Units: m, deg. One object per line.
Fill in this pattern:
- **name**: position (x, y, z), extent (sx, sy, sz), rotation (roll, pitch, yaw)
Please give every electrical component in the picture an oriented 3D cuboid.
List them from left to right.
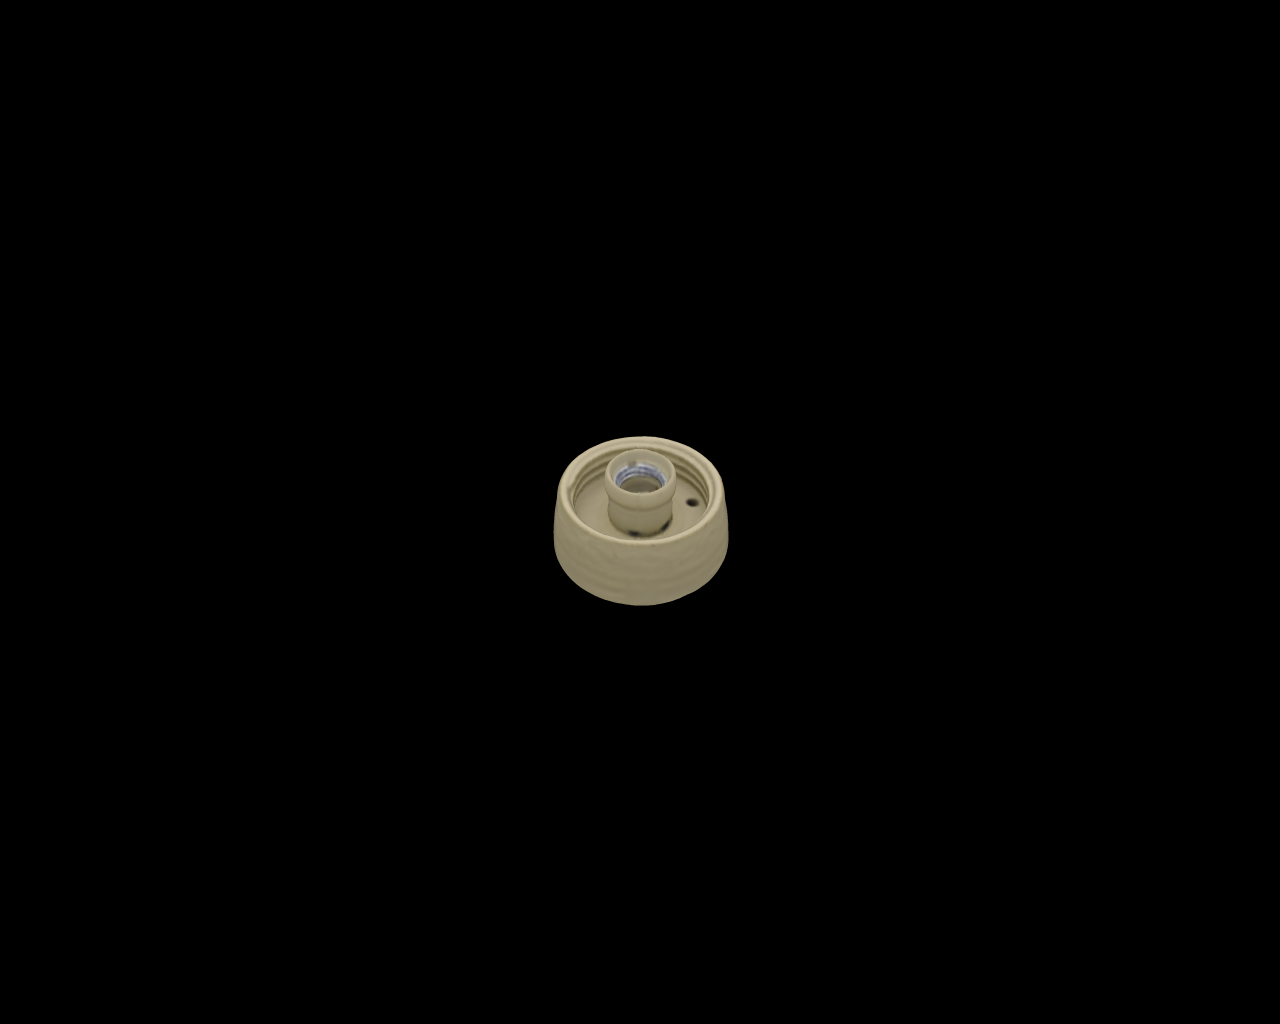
- **electrical component**: position (0.001, -0.003, 0.650), extent (0.108, 0.060, 0.108), rotation (0, 44, 0)
